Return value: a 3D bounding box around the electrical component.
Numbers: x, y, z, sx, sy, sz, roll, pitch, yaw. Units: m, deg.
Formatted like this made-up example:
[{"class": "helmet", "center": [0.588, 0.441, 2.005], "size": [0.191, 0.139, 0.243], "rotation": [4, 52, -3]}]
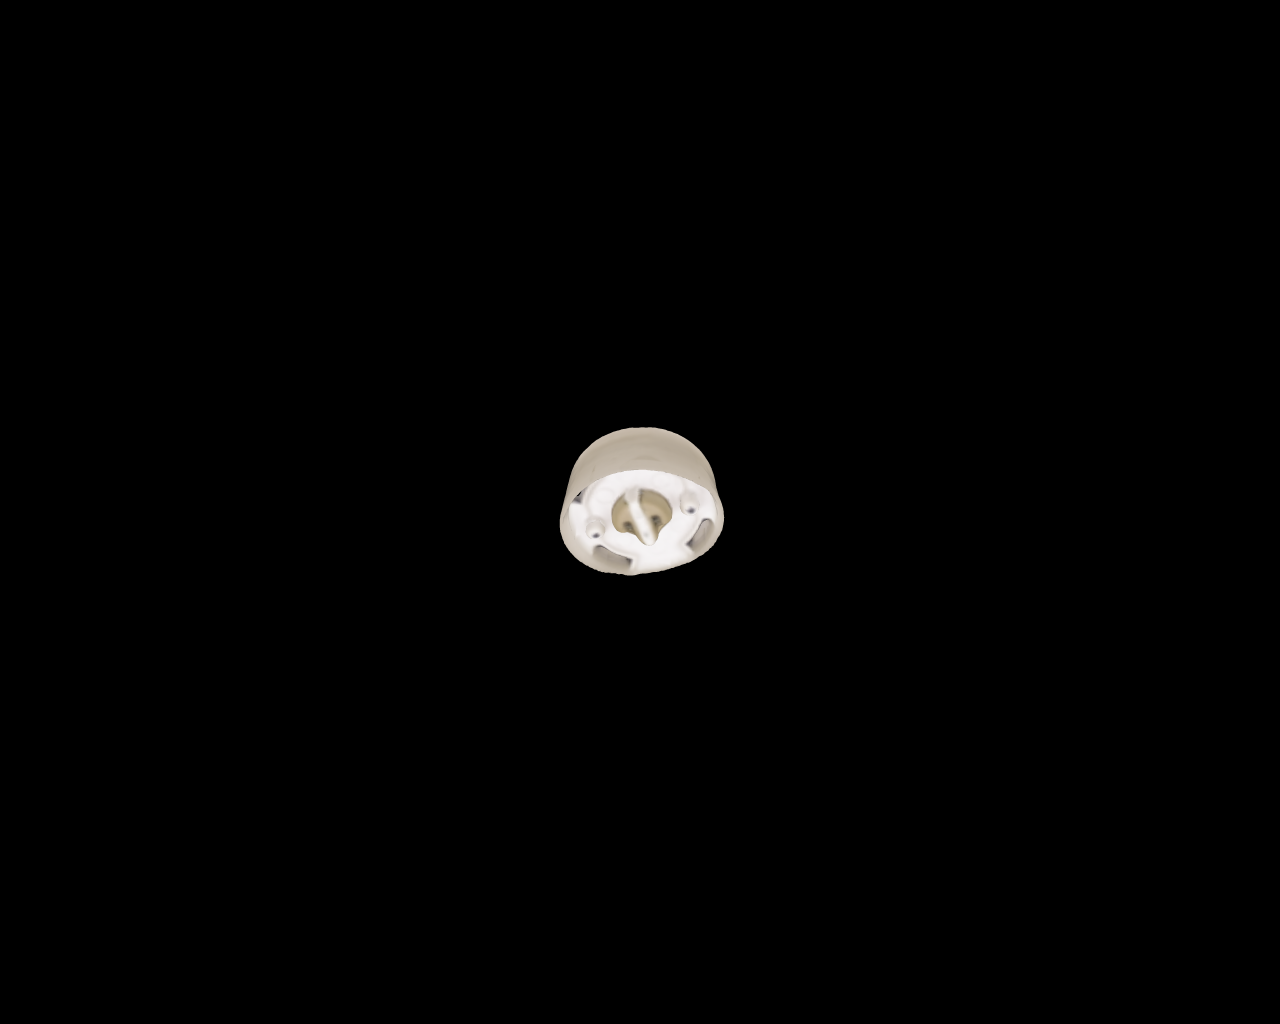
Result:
[{"class": "electrical component", "center": [0.001, -0.003, 0.650], "size": [0.099, 0.099, 0.064], "rotation": [0, 37, 0]}]
